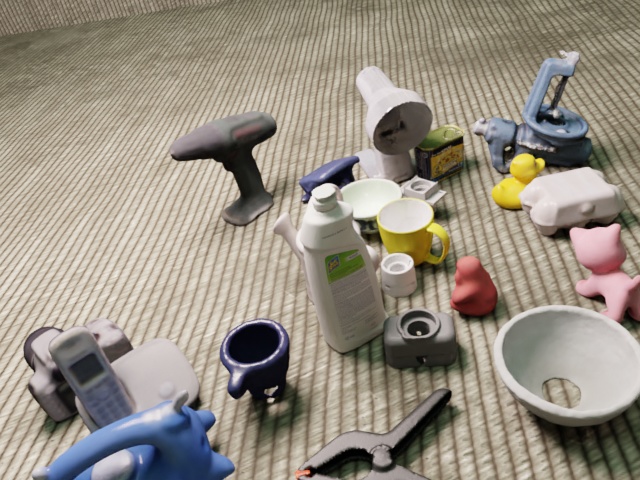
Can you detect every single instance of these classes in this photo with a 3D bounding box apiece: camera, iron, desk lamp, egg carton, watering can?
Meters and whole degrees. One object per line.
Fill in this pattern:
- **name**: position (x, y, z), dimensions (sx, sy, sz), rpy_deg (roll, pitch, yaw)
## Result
- **camera**: position (-0.367, 0.164, 0.837), dimensions (0.136, 0.101, 0.143), rpy_deg (25, 50, 39)
- **iron**: position (-0.236, 0.263, 0.639), dimensions (0.259, 0.142, 0.118), rpy_deg (-24, 38, -15)
- **desk lamp**: position (0.128, -0.213, 1.102), dimensions (0.118, 0.214, 0.202), rpy_deg (-18, 37, -9)
- **egg carton**: position (0.416, -0.064, 0.950), dimensions (0.150, 0.069, 0.107), rpy_deg (-12, 37, -1)
- **watering can**: position (0.007, 0.004, 0.867), dimensions (0.172, 0.194, 0.101), rpy_deg (-1, 38, 14)

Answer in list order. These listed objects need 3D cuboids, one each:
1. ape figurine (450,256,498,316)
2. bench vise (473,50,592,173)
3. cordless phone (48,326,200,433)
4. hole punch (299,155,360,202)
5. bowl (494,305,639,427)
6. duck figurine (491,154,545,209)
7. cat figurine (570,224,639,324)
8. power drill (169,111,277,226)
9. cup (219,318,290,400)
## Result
- **ape figurine**: position (0.217, 0.061, 0.822), dimensions (0.078, 0.092, 0.075), rpy_deg (-33, 42, -26)
- **bench vise**: position (0.392, -0.226, 1.042), dimensions (0.207, 0.220, 0.121), rpy_deg (-11, 37, 1)
- **cordless phone**: position (-0.248, 0.166, 0.731), dimensions (0.148, 0.185, 0.093), rpy_deg (-36, 43, -29)
- **hole punch**: position (0.017, -0.121, 1.113), dimensions (0.109, 0.091, 0.100), rpy_deg (-33, 42, -26)
- **bowl**: position (0.293, 0.160, 0.686), dimensions (0.167, 0.075, 0.167), rpy_deg (-7, 37, 6)
- **duck figurine**: position (0.354, -0.109, 1.013), dimensions (0.104, 0.086, 0.077), rpy_deg (-20, 38, -10)
- **cat figurine**: position (0.396, 0.036, 0.785), dimensions (0.067, 0.118, 0.127), rpy_deg (-15, 37, -4)
- **power drill**: position (-0.164, -0.138, 1.086), dimensions (0.075, 0.209, 0.230), rpy_deg (20, 47, 35)
- **cup**: position (-0.081, 0.175, 0.750), dimensions (0.091, 0.095, 0.118), rpy_deg (3, 39, 19)
